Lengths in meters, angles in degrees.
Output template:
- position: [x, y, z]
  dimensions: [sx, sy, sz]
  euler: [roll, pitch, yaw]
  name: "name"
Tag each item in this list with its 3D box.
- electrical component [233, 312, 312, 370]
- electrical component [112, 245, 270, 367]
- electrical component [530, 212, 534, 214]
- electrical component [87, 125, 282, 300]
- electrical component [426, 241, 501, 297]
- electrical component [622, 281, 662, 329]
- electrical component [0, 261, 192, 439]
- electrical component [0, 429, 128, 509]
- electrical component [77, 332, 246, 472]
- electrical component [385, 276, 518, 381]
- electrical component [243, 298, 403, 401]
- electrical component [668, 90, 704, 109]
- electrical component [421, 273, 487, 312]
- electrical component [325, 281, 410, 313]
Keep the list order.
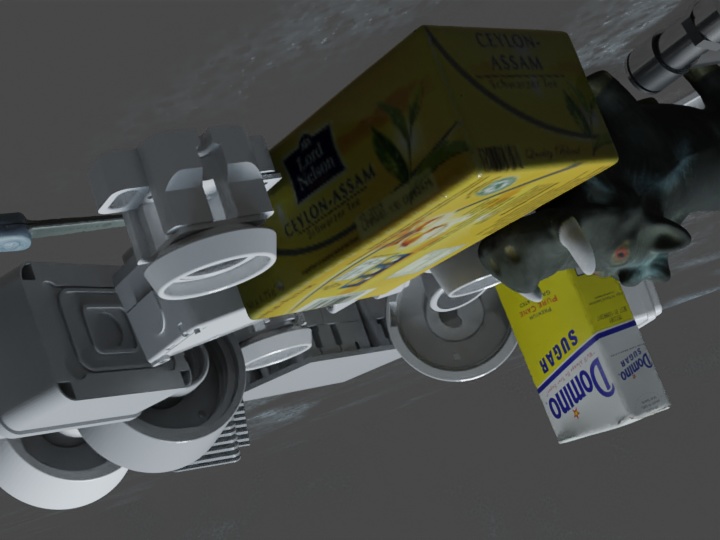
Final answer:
- position: [-0.066, 0.033, 0.730]
  dimensions: [0.078, 0.057, 0.058]
  euler: [-21, 169, 7]
  name: "electrical component"
- position: [-0.073, 0.001, 0.570]
  dimensions: [0.096, 0.061, 0.062]
  euler: [-21, 172, -38]
  name: "electrical component"
- position: [0.134, -0.046, 0.674]
  dimensions: [0.099, 0.064, 0.099]
  euler: [-18, 169, -4]
  name: "electrical component"
- position: [-0.068, -0.023, 0.455]
  dimensions: [0.078, 0.057, 0.058]
  euler: [-12, 166, -36]
  name: "electrical component"
- position: [0.047, -0.022, 0.604]
  dimensions: [0.043, 0.077, 0.079]
  euler: [-12, 167, -35]
  name: "electrical component"
- position: [0.201, 0.003, 0.912]
  dimensions: [0.056, 0.108, 0.108]
  euler: [-17, 169, -2]
  name: "electrical component"
- position: [-0.153, 0.042, 0.574]
  dimensions: [0.057, 0.078, 0.113]
  euler: [-28, 167, 23]
  name: "electrical component"
- position: [-0.190, 0.095, 0.701]
  dimensions: [0.108, 0.108, 0.060]
  euler: [-12, 160, -35]
  name: "electrical component"
- position: [-0.124, 0.066, 0.675]
  dimensions: [0.108, 0.108, 0.060]
  euler: [-12, 161, -34]
  name: "electrical component"
- position: [0.075, 0.034, 0.863]
  dimensions: [0.108, 0.108, 0.060]
  euler: [-20, 175, 2]
  name: "electrical component"
- position: [-0.035, 0.058, 0.894]
  dimensions: [0.105, 0.060, 0.186]
  euler: [-26, 167, 31]
  name: "electrical component"
- position: [0.235, -0.088, 0.681]
  dimensions: [0.100, 0.048, 0.100]
  euler: [-9, 165, -44]
  name: "electrical component"
- position: [0.051, -0.012, 0.691]
  dimensions: [0.044, 0.065, 0.044]
  euler: [-22, 152, -12]
  name: "electrical component"
- position: [0.000, 0.000, 0.716]
  dimensions: [0.055, 0.045, 0.045]
  euler: [-17, 169, -15]
  name: "electrical component"
